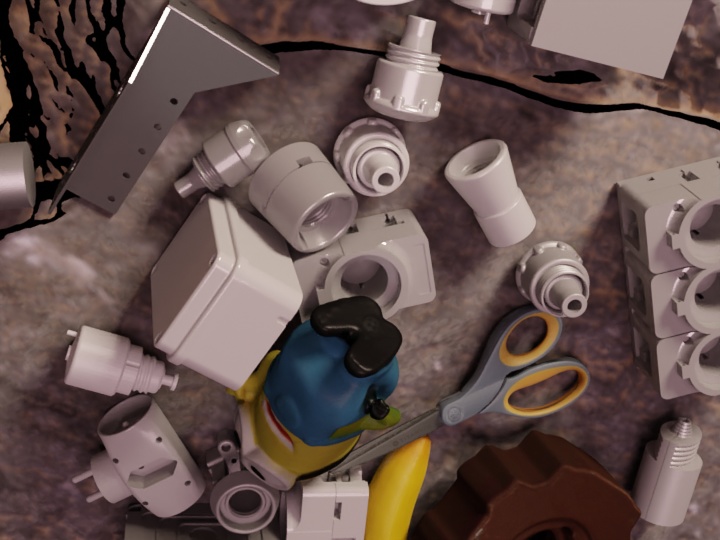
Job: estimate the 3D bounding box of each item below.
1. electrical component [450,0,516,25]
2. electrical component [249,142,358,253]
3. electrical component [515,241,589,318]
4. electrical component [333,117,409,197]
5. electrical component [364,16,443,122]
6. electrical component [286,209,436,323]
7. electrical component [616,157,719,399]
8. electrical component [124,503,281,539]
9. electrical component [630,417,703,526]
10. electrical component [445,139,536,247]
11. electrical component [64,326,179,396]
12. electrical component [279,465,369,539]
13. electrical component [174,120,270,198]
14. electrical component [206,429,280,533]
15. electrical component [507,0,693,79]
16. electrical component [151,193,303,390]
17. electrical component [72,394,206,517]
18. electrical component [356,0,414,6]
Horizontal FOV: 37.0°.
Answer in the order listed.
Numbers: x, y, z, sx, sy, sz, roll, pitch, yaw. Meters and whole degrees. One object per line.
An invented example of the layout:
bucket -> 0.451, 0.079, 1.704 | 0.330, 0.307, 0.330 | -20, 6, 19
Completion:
electrical component -> 0.080, -0.189, 0.646 | 0.040, 0.040, 0.078 | 7, 112, -13
electrical component -> -0.034, -0.044, 0.674 | 0.055, 0.047, 0.055 | -30, 149, -19
electrical component -> 0.136, 0.011, 0.732 | 0.048, 0.062, 0.048 | -4, 114, -8
electrical component -> 0.010, -0.066, 0.676 | 0.048, 0.062, 0.048 | -4, 114, -9
electrical component -> 0.031, -0.125, 0.665 | 0.048, 0.048, 0.062 | 10, 105, -14
electrical component -> 0.000, 0.000, 0.708 | 0.089, 0.055, 0.050 | -12, 115, -4
electrical component -> 0.238, 0.007, 0.747 | 0.089, 0.061, 0.150 | -14, 115, -3
electrical component -> -0.114, 0.212, 0.770 | 0.113, 0.078, 0.057 | 3, 110, -11
electrical component -> 0.237, 0.149, 0.820 | 0.043, 0.043, 0.081 | 5, 113, -12
electrical component -> 0.089, -0.048, 0.711 | 0.044, 0.044, 0.065 | -30, 120, 4
electrical component -> -0.160, 0.065, 0.717 | 0.078, 0.040, 0.040 | 18, 109, -16
electrical component -> -0.029, 0.185, 0.787 | 0.056, 0.050, 0.089 | 2, 113, -10
electrical component -> -0.089, -0.066, 0.675 | 0.061, 0.035, 0.035 | -32, 115, 7
electrical component -> -0.082, 0.153, 0.761 | 0.048, 0.055, 0.066 | -24, 115, 1
electrical component -> 0.156, -0.202, 0.641 | 0.089, 0.061, 0.150 | 11, 111, -14
electrical component -> -0.086, 0.010, 0.666 | 0.057, 0.113, 0.078 | 31, 106, -23
electrical component -> -0.160, 0.137, 0.748 | 0.079, 0.043, 0.077 | -26, 115, 3
electrical component -> 0.013, -0.204, 0.617 | 0.108, 0.060, 0.108 | -4, 114, -8
